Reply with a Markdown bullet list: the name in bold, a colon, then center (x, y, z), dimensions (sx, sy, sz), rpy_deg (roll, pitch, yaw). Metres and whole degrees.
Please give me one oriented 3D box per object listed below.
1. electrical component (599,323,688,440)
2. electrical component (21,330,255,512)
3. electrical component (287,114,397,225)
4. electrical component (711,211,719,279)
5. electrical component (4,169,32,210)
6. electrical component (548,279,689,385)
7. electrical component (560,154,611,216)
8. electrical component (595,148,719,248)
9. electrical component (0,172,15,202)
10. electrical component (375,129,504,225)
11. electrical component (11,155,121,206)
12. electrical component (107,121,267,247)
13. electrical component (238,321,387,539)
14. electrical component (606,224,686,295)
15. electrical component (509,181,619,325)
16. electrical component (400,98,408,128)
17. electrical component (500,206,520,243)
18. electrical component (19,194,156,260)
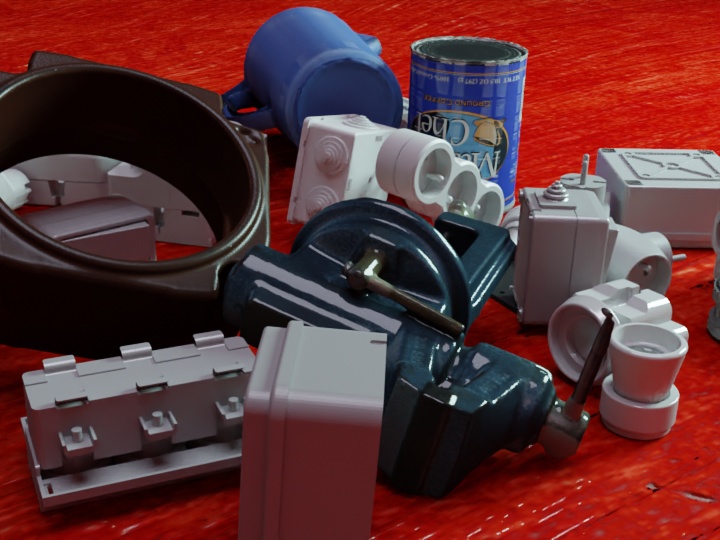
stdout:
- **electrical component**: center (0.164, 0.065, 0.627), dimensions (0.045, 0.055, 0.045), rpy_deg (1, 24, -1)
- **electrical component**: center (-0.113, 0.077, 0.569), dimensions (0.121, 0.063, 0.079), rpy_deg (-9, 26, -22)
- **electrical component**: center (-0.011, -0.079, 0.890), dimensions (0.048, 0.099, 0.100), rpy_deg (18, 17, 24)
- **electrical component**: center (0.336, -0.013, 0.774), dimensions (0.062, 0.089, 0.150), rpy_deg (-15, 29, -34)
- **electrical component**: center (-0.306, -0.064, 0.911), dimensions (0.040, 0.040, 0.046), rpy_deg (9, 19, 16)
- **electrical component**: center (0.157, 0.041, 0.680), dimensions (0.057, 0.058, 0.078), rpy_deg (-12, 26, -35)
- **electrical component**: center (0.180, -0.055, 0.875), dimensions (0.047, 0.076, 0.065), rpy_deg (7, 24, 12)
- **electrical component**: center (0.265, -0.064, 0.927), dimensions (0.109, 0.056, 0.108), rpy_deg (1, 23, -2)
- **electrical component**: center (-0.333, -0.058, 0.842), dimensions (0.100, 0.048, 0.099), rpy_deg (19, 60, 33)
- **electrical component**: center (0.054, -0.071, 0.869), dimensions (0.074, 0.052, 0.138), rpy_deg (23, -5, 39)
- **electrical component**: center (-0.261, -0.093, 0.953), dimensions (0.095, 0.059, 0.053), rpy_deg (3, 24, 4)
- **electrical component**: center (-0.144, -0.080, 0.929), dimensions (0.089, 0.061, 0.150), rpy_deg (7, 24, 12)
- **electrical component**: center (-0.022, 0.088, 0.489), dimensions (0.057, 0.113, 0.078), rpy_deg (5, 24, 1)
- **electrical component**: center (0.207, -0.008, 0.809), dimensions (0.079, 0.044, 0.077), rpy_deg (-9, 26, -23)
- **electrical component**: center (0.141, -0.015, 0.745), dimensions (0.061, 0.096, 0.061), rpy_deg (2, 23, 0)
- **electrical component**: center (0.043, -0.142, 1.092), dimensions (0.078, 0.058, 0.057), rpy_deg (-8, 28, -20)
- **electrical component**: center (0.128, -0.028, 0.862), dimensions (0.035, 0.035, 0.061), rpy_deg (10, 25, 17)
- **electrical component**: center (-0.186, -0.013, 0.772), dimensions (0.096, 0.061, 0.061), rpy_deg (-17, 30, -37)
